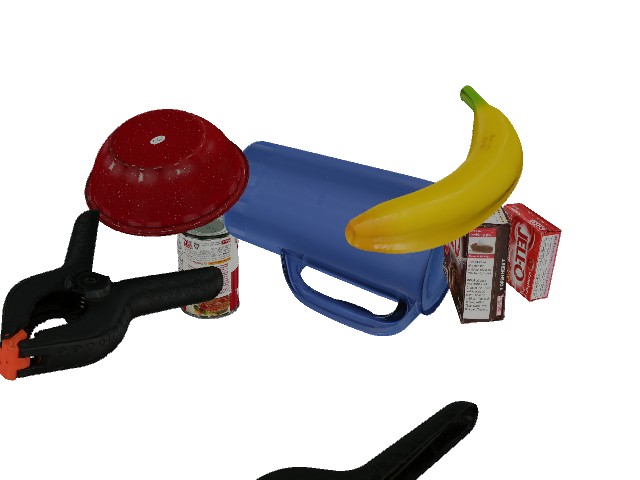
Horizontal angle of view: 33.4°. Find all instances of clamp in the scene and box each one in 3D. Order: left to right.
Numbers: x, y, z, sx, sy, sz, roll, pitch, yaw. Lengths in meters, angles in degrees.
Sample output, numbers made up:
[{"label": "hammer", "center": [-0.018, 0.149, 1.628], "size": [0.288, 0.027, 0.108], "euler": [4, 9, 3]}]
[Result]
[{"label": "clamp", "center": [-0.159, 0.032, 0.713], "size": [0.120, 0.039, 0.171], "euler": [25, 32, 26]}, {"label": "clamp", "center": [0.020, 0.163, 0.650], "size": [0.210, 0.036, 0.164], "euler": [-6, 29, 3]}]

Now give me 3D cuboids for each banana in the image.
[{"label": "banana", "center": [0.086, -0.037, 0.689], "size": [0.070, 0.037, 0.197], "euler": [22, 40, 18]}]

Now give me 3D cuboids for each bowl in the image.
[{"label": "bowl", "center": [-0.151, -0.077, 1.020], "size": [0.162, 0.055, 0.162], "euler": [-4, 44, 3]}]

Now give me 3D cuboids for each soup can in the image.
[{"label": "soup can", "center": [-0.125, 0.027, 1.191], "size": [0.068, 0.102, 0.068], "euler": [1, 25, -1]}]

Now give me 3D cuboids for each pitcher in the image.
[{"label": "pitcher", "center": [0.021, -0.012, 1.095], "size": [0.243, 0.145, 0.149], "euler": [18, 24, 20]}]

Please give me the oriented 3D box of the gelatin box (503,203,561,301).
[{"label": "gelatin box", "center": [0.231, 0.012, 1.202], "size": [0.030, 0.089, 0.073], "euler": [-10, 31, -24]}]

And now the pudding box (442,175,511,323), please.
[{"label": "pudding box", "center": [0.128, 0.005, 0.890], "size": [0.039, 0.090, 0.113], "euler": [-2, 23, -3]}]
